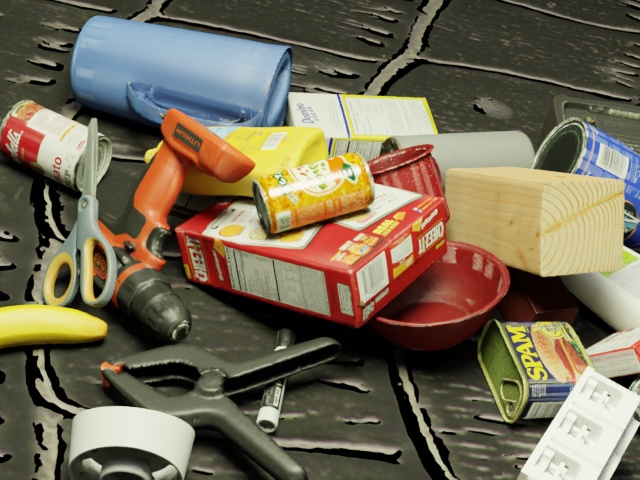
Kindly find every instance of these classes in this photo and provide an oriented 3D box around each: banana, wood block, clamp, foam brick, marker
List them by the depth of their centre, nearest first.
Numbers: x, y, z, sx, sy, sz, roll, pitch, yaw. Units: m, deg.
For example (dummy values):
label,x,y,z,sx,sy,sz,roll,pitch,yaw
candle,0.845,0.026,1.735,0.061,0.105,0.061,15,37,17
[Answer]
label,x,y,z,sx,sy,sz,roll,pitch,yaw
clamp,-0.086,0.128,0.939,0.210,0.036,0.164,12,40,13
banana,-0.290,0.092,0.950,0.197,0.037,0.070,-21,66,-32
marker,-0.039,0.126,0.984,0.020,0.020,0.121,12,40,0
wood block,0.212,-0.024,1.093,0.090,0.090,0.206,-3,8,-18
foam brick,0.221,0.064,1.098,0.053,0.051,0.078,-3,43,-19

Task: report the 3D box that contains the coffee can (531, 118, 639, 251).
label,x,y,z,sx,sy,sz,roll,pitch,yaw
coffee can,0.320,-0.061,1.198,0.140,0.103,0.102,25,37,-17

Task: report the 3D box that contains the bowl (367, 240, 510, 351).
label,x,y,z,sx,sy,sz,roll,pitch,yaw
bowl,0.105,0.061,1.048,0.162,0.055,0.162,-5,28,3

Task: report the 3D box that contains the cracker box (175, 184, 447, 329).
label,x,y,z,sx,sy,sz,roll,pitch,yaw
cracker box,-0.007,0.001,1.052,0.214,0.072,0.163,13,34,34

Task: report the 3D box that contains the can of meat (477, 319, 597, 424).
label,x,y,z,sx,sy,sz,roll,pitch,yaw
can of meat,0.209,0.124,1.023,0.083,0.057,0.102,1,42,-17

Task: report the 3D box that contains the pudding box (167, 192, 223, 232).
label,x,y,z,sx,sy,sz,roll,pitch,yaw
pudding box,-0.135,-0.052,1.153,0.090,0.039,0.113,16,38,7

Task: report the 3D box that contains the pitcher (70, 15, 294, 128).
label,x,y,z,sx,sy,sz,roll,pitch,yaw
pitcher,-0.160,-0.178,1.225,0.243,0.149,0.145,13,77,6

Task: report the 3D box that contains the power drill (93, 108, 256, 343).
label,x,y,z,sx,sy,sz,roll,pitch,yaw
power drill,-0.143,-0.017,1.006,0.185,0.188,0.057,38,5,37

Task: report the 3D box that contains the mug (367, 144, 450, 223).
label,x,y,z,sx,sy,sz,roll,pitch,yaw
mug,0.095,-0.052,1.139,0.093,0.081,0.117,-10,16,39

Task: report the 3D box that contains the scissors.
label,x,y,z,sx,sy,sz,roll,pitch,yaw
scissors,-0.237,-0.017,1.031,0.016,0.096,0.202,30,36,-51

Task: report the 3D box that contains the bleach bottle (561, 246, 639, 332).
label,x,y,z,sx,sy,sz,roll,pitch,yaw
bleach bottle,0.327,0.049,1.136,0.102,0.068,0.251,-20,47,-34

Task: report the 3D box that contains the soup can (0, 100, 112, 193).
label,x,y,z,sx,sy,sz,roll,pitch,yaw
soup can,-0.284,-0.100,1.148,0.102,0.069,0.068,25,42,14

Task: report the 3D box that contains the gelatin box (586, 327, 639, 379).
label,x,y,z,sx,sy,sz,roll,pitch,yaw
gelatin box,0.300,0.110,1.040,0.073,0.089,0.030,-22,88,-35

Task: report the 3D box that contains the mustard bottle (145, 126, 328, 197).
label,x,y,z,sx,sy,sz,roll,pitch,yaw
mustard bottle,-0.095,-0.081,1.092,0.192,0.058,0.096,4,38,24

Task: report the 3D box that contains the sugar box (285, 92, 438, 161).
label,x,y,z,sx,sy,sz,roll,pitch,yaw
sugar box,0.049,-0.134,1.291,0.176,0.048,0.093,0,41,-9
